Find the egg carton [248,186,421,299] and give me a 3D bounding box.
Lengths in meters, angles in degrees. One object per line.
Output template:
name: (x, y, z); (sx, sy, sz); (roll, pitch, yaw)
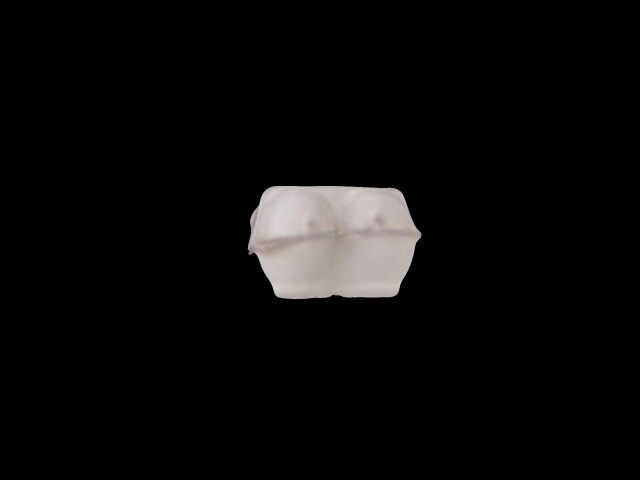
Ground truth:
egg carton: (0.004, 0.001, 0.400); (0.107, 0.069, 0.150); (0, 0, -7)
